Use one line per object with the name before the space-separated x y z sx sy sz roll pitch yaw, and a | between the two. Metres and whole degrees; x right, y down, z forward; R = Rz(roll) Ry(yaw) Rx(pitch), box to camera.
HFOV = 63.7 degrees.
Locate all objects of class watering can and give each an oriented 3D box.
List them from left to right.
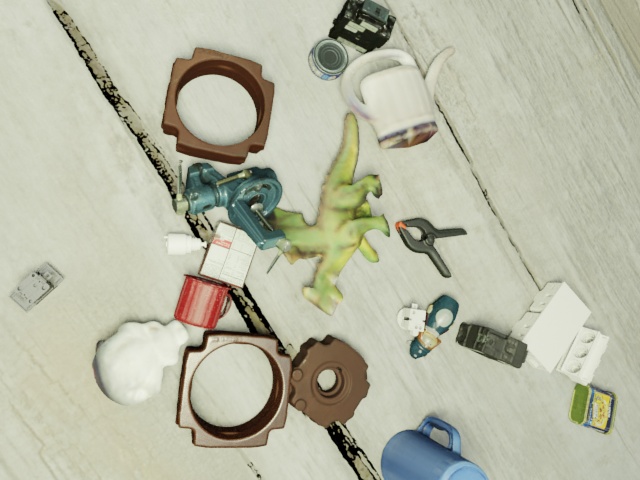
watering can | 0.204 -0.324 1.150 0.350 0.103 0.224 -19 91 -27

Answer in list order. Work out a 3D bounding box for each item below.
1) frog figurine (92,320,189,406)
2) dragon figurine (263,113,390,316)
frog figurine | -0.308 0.208 0.909 0.160 0.121 0.139 -22 73 -8
dragon figurine | 0.003 -0.053 1.058 0.243 0.121 0.414 -10 78 -11
